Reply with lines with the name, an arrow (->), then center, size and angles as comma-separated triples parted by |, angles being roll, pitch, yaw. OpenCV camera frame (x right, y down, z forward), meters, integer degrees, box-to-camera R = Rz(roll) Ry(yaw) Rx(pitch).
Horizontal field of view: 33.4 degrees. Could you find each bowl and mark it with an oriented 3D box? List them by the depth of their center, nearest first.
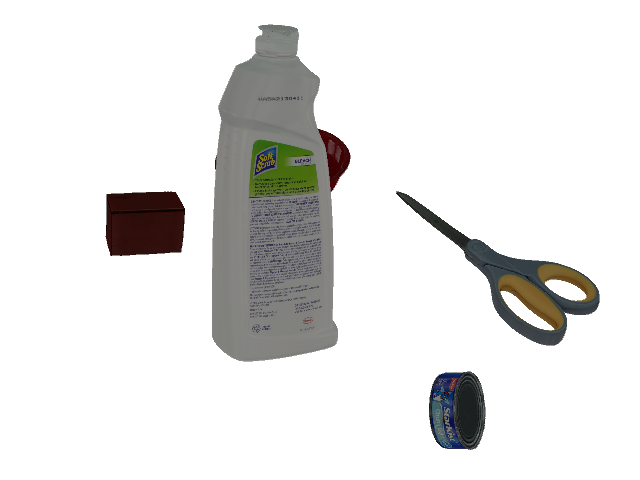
bowl -> -0.045, -0.076, 1.281 | 0.162, 0.055, 0.162 | -2, 35, 1

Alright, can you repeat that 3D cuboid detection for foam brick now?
foam brick -> -0.187, -0.019, 1.136 | 0.078, 0.051, 0.053 | -3, 24, -16

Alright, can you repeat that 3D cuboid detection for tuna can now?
tuna can -> 0.152, 0.189, 1.186 | 0.034, 0.086, 0.086 | -5, -3, 30

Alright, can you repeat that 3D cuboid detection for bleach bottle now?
bleach bottle -> -0.031, -0.036, 0.814 | 0.102, 0.251, 0.068 | -7, 22, -29

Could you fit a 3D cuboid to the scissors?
scissors -> 0.149, 0.011, 0.872 | 0.096, 0.016, 0.202 | -11, 42, -22
